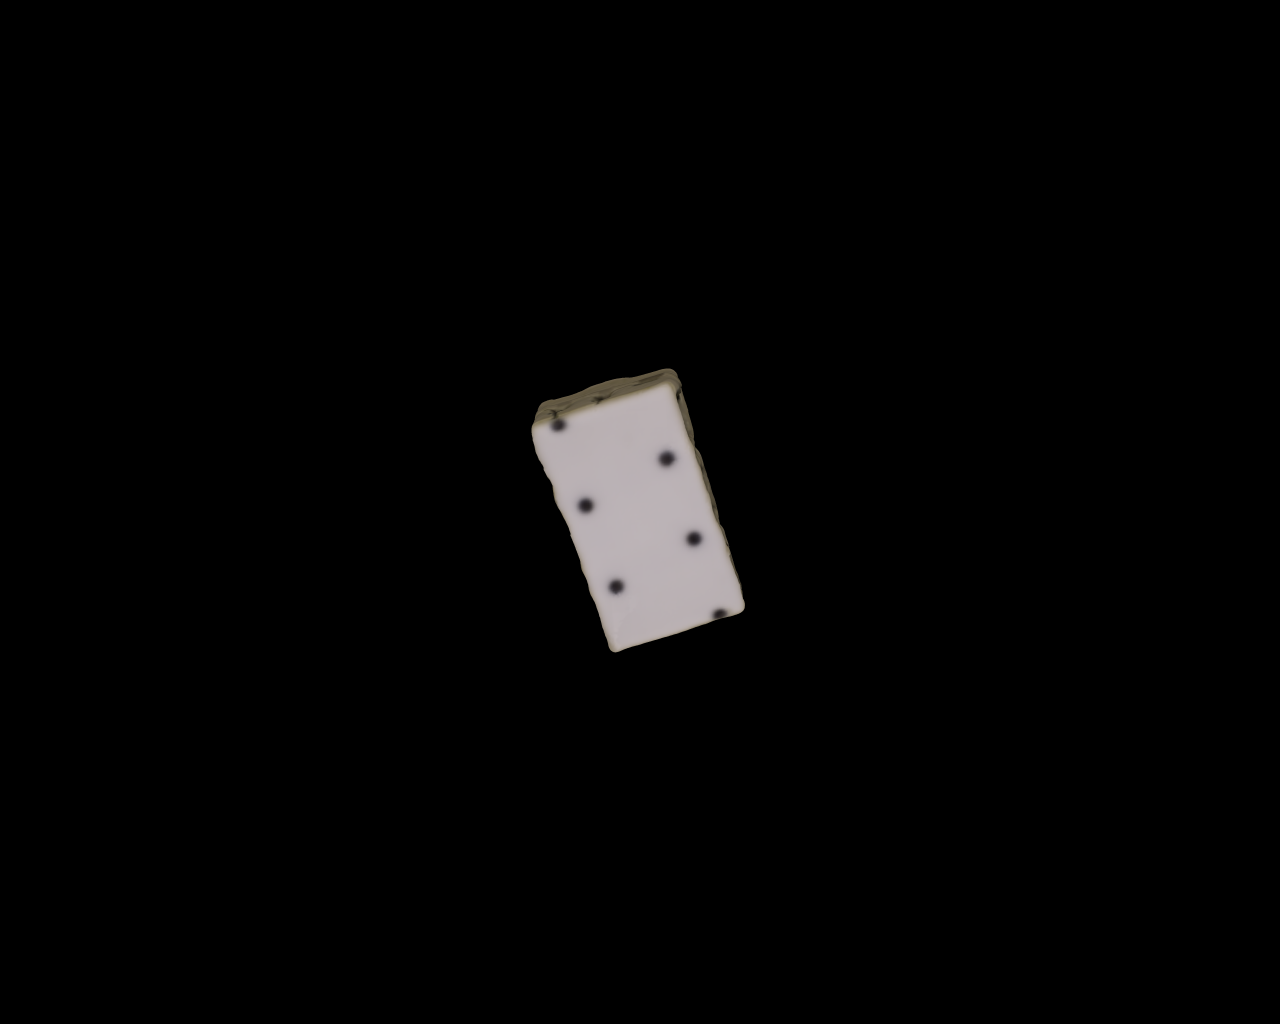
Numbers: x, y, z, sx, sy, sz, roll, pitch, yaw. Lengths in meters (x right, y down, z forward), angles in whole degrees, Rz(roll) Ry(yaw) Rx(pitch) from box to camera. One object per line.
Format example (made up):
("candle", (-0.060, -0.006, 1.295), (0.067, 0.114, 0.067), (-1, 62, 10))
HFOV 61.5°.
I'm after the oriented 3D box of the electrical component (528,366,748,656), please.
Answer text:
("electrical component", (0.001, -0.003, 0.650), (0.089, 0.150, 0.062), (-17, 15, 5))
